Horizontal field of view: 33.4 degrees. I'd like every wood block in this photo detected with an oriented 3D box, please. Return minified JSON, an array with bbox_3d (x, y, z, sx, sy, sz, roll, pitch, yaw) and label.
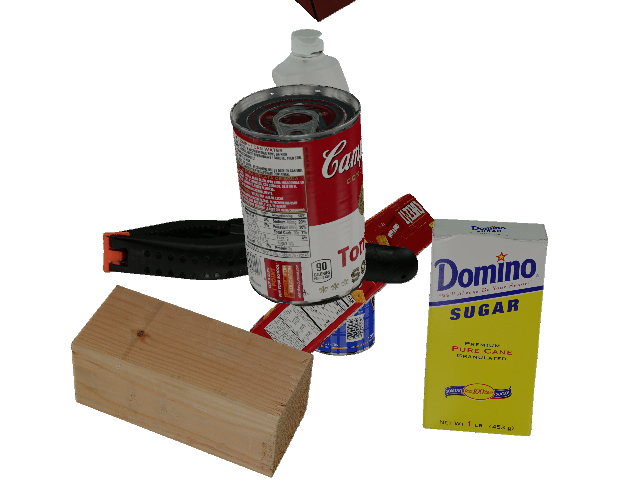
[{"bbox_3d":[-0.120,0.131,1.010,0.206,0.090,0.090,19,44,13],"label":"wood block"}]

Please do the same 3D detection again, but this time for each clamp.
[{"bbox_3d":[-0.045,0.006,0.756,0.209,0.036,0.165,-4,14,-26],"label":"clamp"}]

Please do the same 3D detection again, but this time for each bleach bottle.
[{"bbox_3d":[-0.021,-0.085,1.070,0.102,0.251,0.068,-9,28,-17],"label":"bleach bottle"}]

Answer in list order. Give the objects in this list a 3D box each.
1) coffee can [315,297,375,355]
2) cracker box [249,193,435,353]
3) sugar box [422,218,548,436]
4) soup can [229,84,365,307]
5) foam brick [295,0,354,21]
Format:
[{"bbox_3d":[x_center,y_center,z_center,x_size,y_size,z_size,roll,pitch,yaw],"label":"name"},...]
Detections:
[{"bbox_3d":[0.028,0.079,1.521,0.103,0.140,0.103,-1,21,0],"label":"coffee can"},{"bbox_3d":[0.028,0.050,1.259,0.214,0.072,0.164,-44,-4,30],"label":"cracker box"},{"bbox_3d":[0.134,0.073,0.884,0.093,0.176,0.048,2,21,7],"label":"sugar box"},{"bbox_3d":[-0.010,-0.024,0.574,0.068,0.102,0.068,-3,29,1],"label":"soup can"},{"bbox_3d":[0.011,-0.223,0.849,0.078,0.053,0.051,-33,-37,-9],"label":"foam brick"}]
